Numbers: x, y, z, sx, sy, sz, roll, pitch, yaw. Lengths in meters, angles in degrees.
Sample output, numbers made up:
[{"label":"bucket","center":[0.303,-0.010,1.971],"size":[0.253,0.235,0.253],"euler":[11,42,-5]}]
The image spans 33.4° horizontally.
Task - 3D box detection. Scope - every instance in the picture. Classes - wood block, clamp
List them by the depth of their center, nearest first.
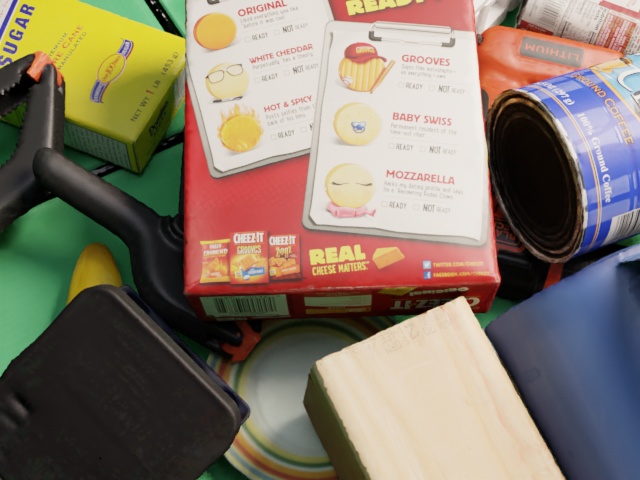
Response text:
[{"label":"wood block","center":[0.076,0.147,0.544],"size":[0.090,0.091,0.206],"euler":[-23,72,-12]},{"label":"clamp","center":[-0.094,-0.003,0.634],"size":[0.120,0.039,0.171],"euler":[-15,63,-23]},{"label":"clamp","center":[-0.233,-0.029,0.658],"size":[0.164,0.036,0.210],"euler":[22,76,11]}]

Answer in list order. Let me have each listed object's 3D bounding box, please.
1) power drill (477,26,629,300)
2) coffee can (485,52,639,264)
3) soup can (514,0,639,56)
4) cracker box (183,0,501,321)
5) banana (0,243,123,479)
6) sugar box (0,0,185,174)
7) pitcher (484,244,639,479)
[{"label":"power drill","center":[0.149,-0.045,0.697],"size":[0.184,0.057,0.187],"euler":[14,60,5]},{"label":"coffee can","center":[0.181,-0.055,0.615],"size":[0.140,0.103,0.103],"euler":[-18,62,-15]},{"label":"soup can","center":[0.197,-0.158,0.760],"size":[0.102,0.068,0.068],"euler":[25,61,12]},{"label":"cracker box","center":[0.008,-0.064,0.602],"size":[0.164,0.072,0.213],"euler":[-3,70,1]},{"label":"banana","center":[-0.158,0.087,0.614],"size":[0.070,0.037,0.197],"euler":[27,62,10]},{"label":"sugar box","center":[-0.181,-0.120,0.729],"size":[0.176,0.048,0.093],"euler":[21,62,8]},{"label":"pitcher","center":[0.194,0.119,0.536],"size":[0.149,0.145,0.243],"euler":[-2,63,-56]}]
